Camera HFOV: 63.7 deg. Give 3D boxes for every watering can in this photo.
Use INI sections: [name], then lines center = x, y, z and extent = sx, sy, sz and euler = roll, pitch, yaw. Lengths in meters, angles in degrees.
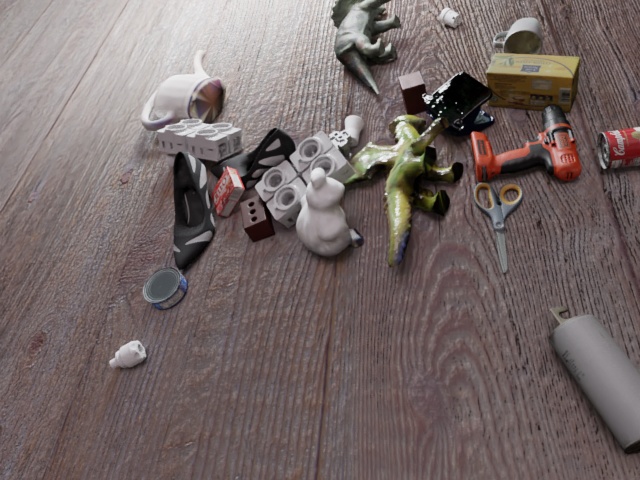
[watering can]
center = -0.360, -0.429, 1.454
extent = 0.225, 0.102, 0.354
euler = 12, 58, 27

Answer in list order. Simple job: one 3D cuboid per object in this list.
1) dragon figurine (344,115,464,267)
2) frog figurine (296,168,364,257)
[dragon figurine]
center = 0.141, -0.125, 1.046
extent = 0.243, 0.120, 0.418
euler = 3, 51, 44
[frog figurine]
center = 0.003, -0.049, 0.976
extent = 0.122, 0.156, 0.140
euler = -26, 49, 2
